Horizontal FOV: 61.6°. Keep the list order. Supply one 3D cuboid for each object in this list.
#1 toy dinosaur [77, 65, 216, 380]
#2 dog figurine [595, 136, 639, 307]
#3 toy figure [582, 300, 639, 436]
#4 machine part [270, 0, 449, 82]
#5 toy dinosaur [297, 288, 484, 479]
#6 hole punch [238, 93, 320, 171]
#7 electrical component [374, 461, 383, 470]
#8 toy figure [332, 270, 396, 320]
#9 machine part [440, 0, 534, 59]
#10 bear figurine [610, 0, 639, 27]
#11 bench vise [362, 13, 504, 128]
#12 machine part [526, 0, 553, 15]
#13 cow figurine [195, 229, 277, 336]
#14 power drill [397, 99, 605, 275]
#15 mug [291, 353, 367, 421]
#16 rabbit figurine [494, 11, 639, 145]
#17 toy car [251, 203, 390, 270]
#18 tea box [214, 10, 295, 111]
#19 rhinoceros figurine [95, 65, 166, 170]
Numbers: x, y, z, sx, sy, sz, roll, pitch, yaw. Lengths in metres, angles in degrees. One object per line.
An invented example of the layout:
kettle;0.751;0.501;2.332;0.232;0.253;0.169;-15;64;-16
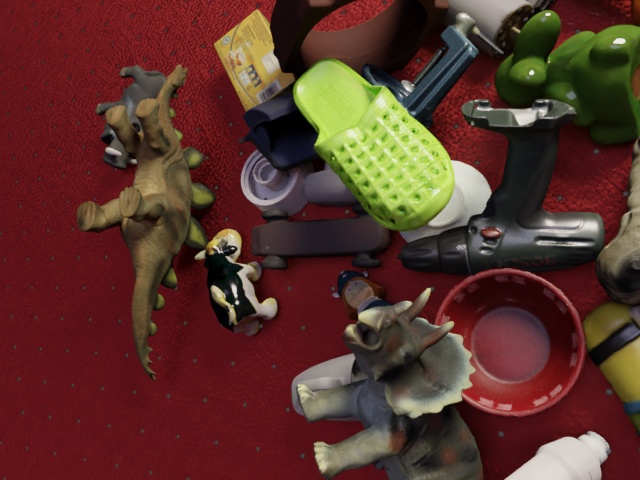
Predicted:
toy dinosaur;-0.242;-0.034;0.794;0.105;0.198;0.471;5;78;26
dog figurine;0.340;-0.036;0.553;0.190;0.172;0.121;-42;104;12
toy figure;0.332;0.143;0.534;0.089;0.082;0.180;-22;70;17
machine part;0.046;-0.294;0.705;0.201;0.201;0.087;-10;74;-22
toy dinosaur;0.104;0.230;0.566;0.192;0.131;0.404;-24;104;0
hole punch;-0.042;-0.173;0.762;0.142;0.092;0.116;-27;46;-18
electrical component;0.109;0.254;0.644;0.094;0.021;0.063;-47;62;6
toy figure;0.070;0.092;0.691;0.064;0.057;0.155;-25;57;-25
machine part;0.198;-0.319;0.728;0.079;0.079;0.243;-46;62;8
bear figurine;0.385;-0.320;0.630;0.196;0.120;0.132;43;53;4
bench vise;0.120;-0.171;0.689;0.240;0.129;0.224;-49;39;28
machine part;0.261;-0.355;0.731;0.139;0.039;0.084;37;99;28
cow figurine;-0.134;0.053;0.776;0.068;0.098;0.167;-37;63;20
power drill;0.196;-0.049;0.605;0.232;0.086;0.207;2;113;19
mug;0.011;0.189;0.667;0.107;0.109;0.081;-22;68;33
rabbit figurine;0.277;-0.184;0.626;0.170;0.159;0.121;11;90;44
toy car;-0.002;-0.002;0.752;0.202;0.053;0.089;-4;85;21
tea box;-0.092;-0.270;0.861;0.098;0.068;0.170;-31;63;15
rhinoceros figurine;-0.337;-0.218;0.970;0.112;0.073;0.190;24;86;19
